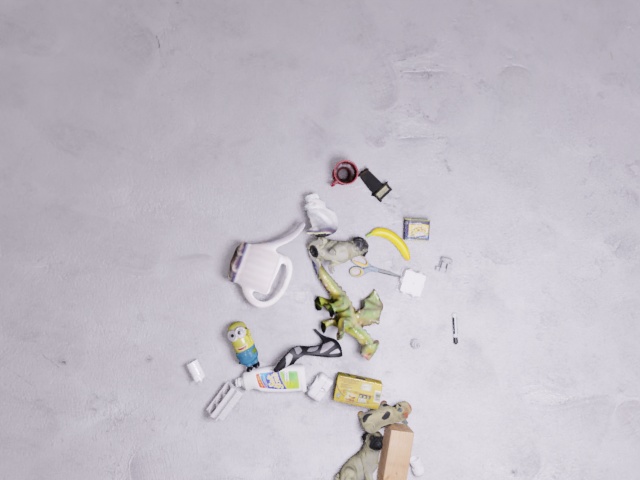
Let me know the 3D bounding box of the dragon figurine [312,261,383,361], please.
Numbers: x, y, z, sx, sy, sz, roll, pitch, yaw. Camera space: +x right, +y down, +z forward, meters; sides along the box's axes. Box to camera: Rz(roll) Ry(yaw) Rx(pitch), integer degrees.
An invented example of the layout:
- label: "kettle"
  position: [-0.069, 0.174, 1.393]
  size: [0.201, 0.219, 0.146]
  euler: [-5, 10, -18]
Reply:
- label: "dragon figurine"
  position: [0.119, 0.245, 1.922]
  size: [0.243, 0.120, 0.415]
  euler: [-5, 73, -26]

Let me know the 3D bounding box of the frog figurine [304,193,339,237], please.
- label: "frog figurine"
  position: [0.006, -0.096, 1.904]
  size: [0.137, 0.122, 0.161]
  euler: [7, 77, -40]

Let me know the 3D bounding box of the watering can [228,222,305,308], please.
- label: "watering can"
  position: [-0.199, 0.068, 1.868]
  size: [0.224, 0.104, 0.349]
  euler: [21, 85, -5]
